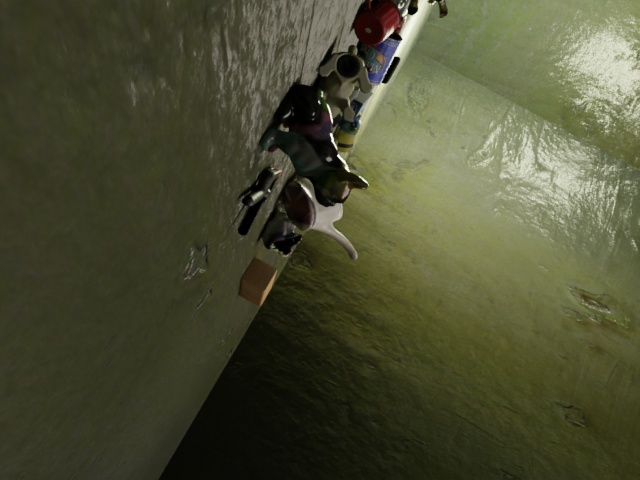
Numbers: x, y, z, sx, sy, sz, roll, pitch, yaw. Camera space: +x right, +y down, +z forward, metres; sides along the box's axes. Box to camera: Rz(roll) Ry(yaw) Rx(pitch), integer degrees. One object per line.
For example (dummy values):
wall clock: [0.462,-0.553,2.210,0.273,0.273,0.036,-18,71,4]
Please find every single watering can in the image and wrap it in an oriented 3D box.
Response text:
watering can: [0.005,-0.080,1.595,0.103,0.348,0.226,-23,178,39]

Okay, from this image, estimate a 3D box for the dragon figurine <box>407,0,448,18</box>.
dragon figurine: [0.317,-0.819,1.526,0.406,0.122,0.246,42,53,-68]

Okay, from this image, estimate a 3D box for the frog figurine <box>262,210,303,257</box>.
frog figurine: [-0.127,-0.042,1.624,0.134,0.123,0.163,105,-24,-46]
